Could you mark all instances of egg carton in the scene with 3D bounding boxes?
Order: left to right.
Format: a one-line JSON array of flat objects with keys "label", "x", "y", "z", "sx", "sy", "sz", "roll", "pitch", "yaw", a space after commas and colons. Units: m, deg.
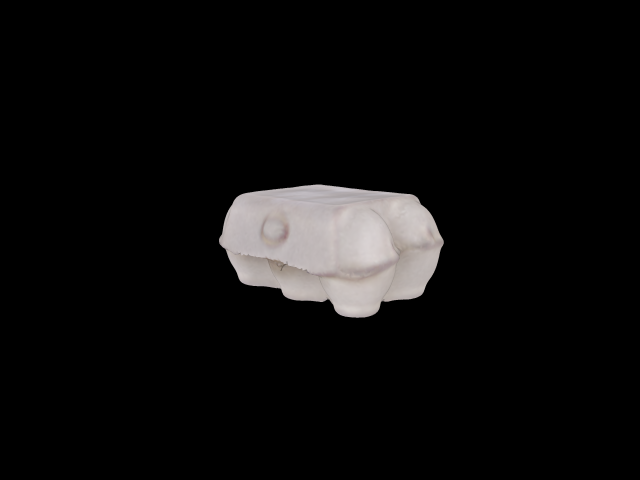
[{"label": "egg carton", "x": 0.004, "y": 0.001, "z": 0.400, "sx": 0.149, "sy": 0.069, "sz": 0.107, "roll": 11, "pitch": 17, "yaw": 42}]
